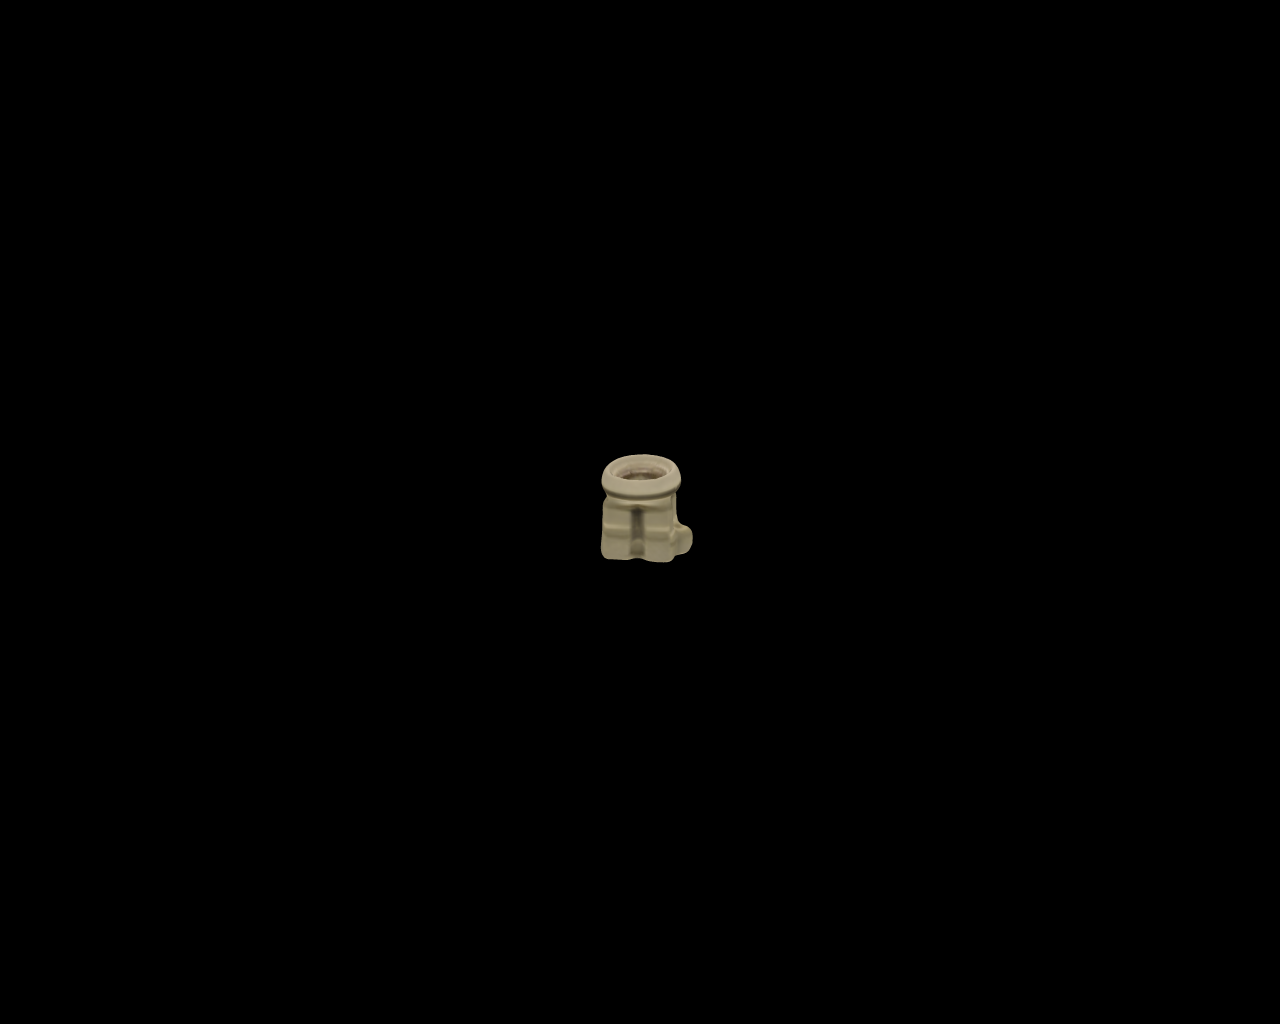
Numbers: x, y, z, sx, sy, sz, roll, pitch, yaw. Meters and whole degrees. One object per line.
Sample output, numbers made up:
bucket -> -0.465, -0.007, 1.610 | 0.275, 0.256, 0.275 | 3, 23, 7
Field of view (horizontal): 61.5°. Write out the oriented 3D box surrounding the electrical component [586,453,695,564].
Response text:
electrical component -> 0.001, -0.003, 0.650 | 0.066, 0.055, 0.048 | 2, 24, 5
